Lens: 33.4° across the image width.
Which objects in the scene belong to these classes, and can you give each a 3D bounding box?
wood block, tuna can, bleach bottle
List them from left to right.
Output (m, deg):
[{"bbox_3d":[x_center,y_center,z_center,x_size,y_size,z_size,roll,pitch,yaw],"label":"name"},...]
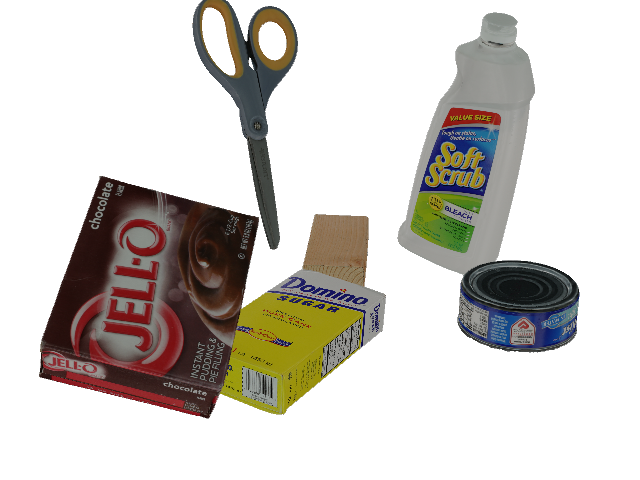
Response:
[{"bbox_3d":[0.025,0.038,1.651,0.091,0.090,0.206,3,23,3],"label":"wood block"},{"bbox_3d":[0.138,-0.091,0.988,0.103,0.251,0.068,26,41,26],"label":"bleach bottle"},{"bbox_3d":[0.143,0.046,0.770,0.086,0.034,0.086,0,23,0],"label":"tuna can"}]

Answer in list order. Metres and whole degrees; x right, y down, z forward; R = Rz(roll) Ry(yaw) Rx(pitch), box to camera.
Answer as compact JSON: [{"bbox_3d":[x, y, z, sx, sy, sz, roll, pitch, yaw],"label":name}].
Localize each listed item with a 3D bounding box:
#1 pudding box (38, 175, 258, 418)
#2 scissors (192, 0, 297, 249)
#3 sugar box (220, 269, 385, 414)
[{"bbox_3d":[-0.087,0.028,0.554,0.090,0.113,0.039,15,-40,-7],"label":"pudding box"},{"bbox_3d":[-0.039,-0.101,0.842,0.096,0.202,0.016,-23,1,-30],"label":"scissors"},{"bbox_3d":[-0.024,0.082,0.924,0.093,0.048,0.175,17,30,26],"label":"sugar box"}]
